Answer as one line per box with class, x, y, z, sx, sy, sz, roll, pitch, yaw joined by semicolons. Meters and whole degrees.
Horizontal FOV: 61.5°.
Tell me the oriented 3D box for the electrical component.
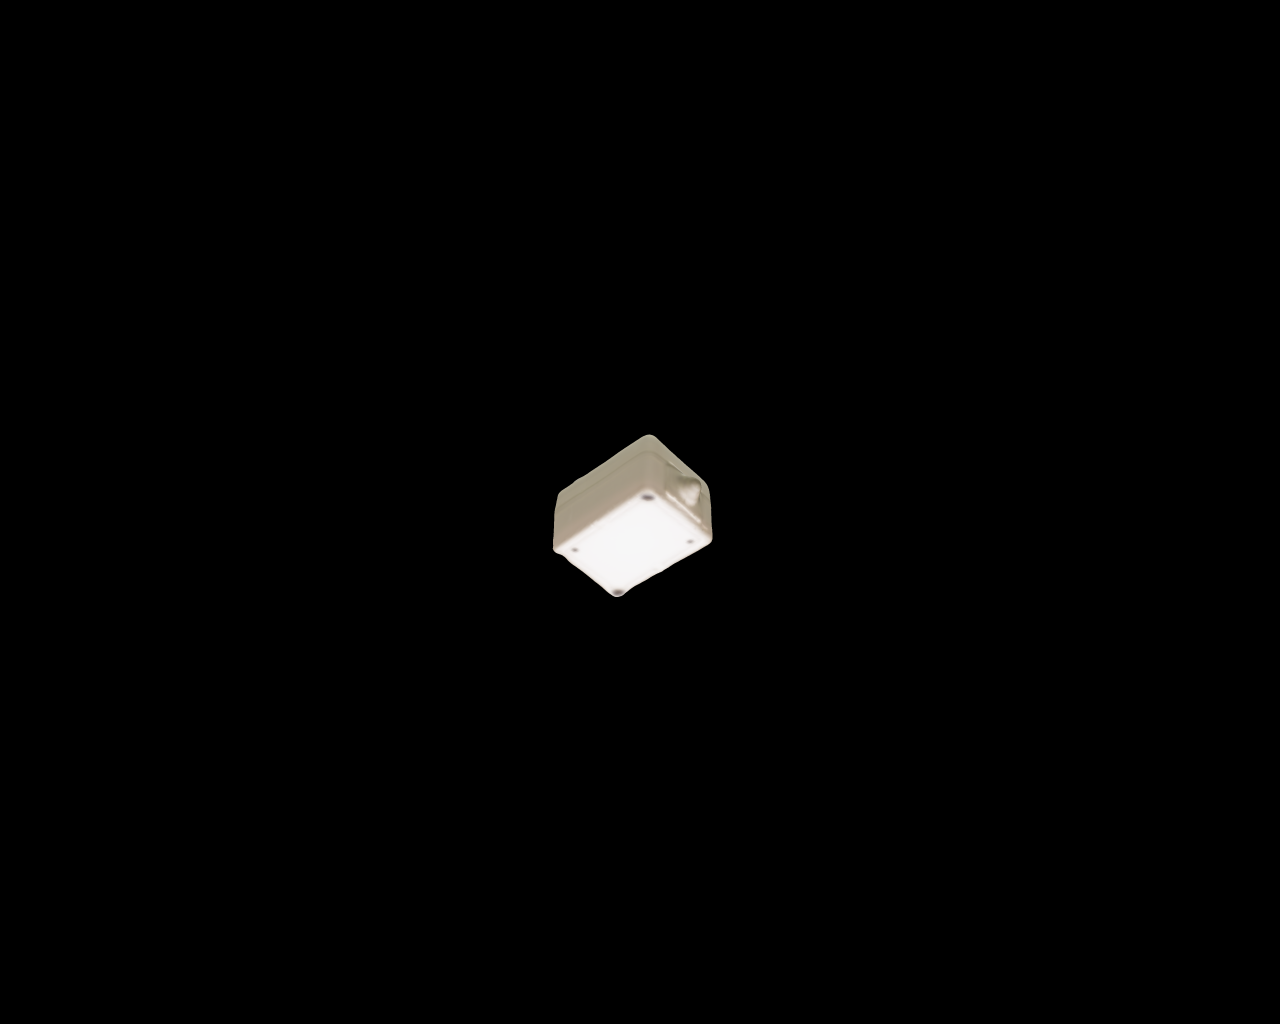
electrical component;0.001;-0.003;0.650;0.096;0.061;0.061;-32;-54;27
